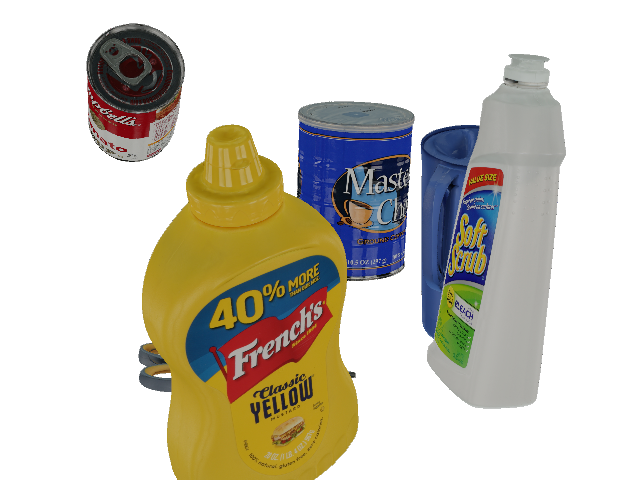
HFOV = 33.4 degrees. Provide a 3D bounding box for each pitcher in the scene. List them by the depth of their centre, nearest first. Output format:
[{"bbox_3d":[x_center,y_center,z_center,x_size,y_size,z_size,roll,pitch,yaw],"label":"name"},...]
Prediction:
[{"bbox_3d":[0.169,0.002,1.210,0.149,0.243,0.145,-4,26,-10],"label":"pitcher"}]

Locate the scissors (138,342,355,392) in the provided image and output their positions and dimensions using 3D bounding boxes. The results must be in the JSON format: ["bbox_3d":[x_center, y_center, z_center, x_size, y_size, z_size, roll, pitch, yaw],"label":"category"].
[{"bbox_3d":[-0.075,0.122,0.967,0.202,0.016,0.096,8,17,12],"label":"scissors"}]

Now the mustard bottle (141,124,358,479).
[{"bbox_3d":[-0.032,0.034,0.490,0.096,0.192,0.058,-21,38,-23],"label":"mustard bottle"}]

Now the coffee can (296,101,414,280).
[{"bbox_3d":[0.029,-0.047,0.961,0.103,0.140,0.103,2,18,-1],"label":"coffee can"}]

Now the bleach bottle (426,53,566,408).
[{"bbox_3d":[0.132,-0.010,0.779,0.068,0.251,0.103,-1,18,-16],"label":"bleach bottle"}]

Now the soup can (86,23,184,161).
[{"bbox_3d":[-0.138,-0.106,0.788,0.068,0.068,0.102,0,-16,-12],"label":"soup can"}]
